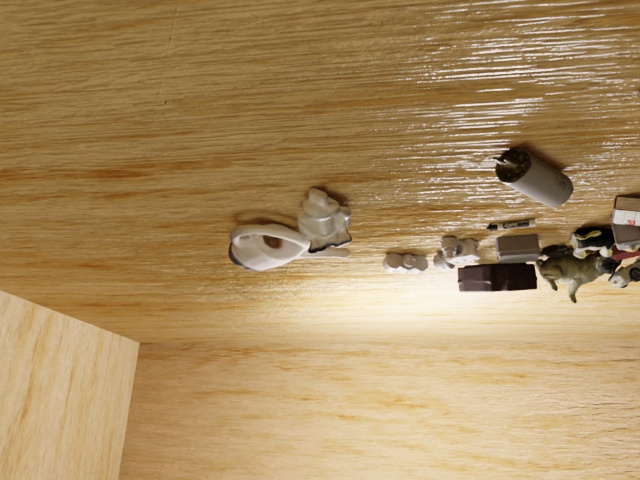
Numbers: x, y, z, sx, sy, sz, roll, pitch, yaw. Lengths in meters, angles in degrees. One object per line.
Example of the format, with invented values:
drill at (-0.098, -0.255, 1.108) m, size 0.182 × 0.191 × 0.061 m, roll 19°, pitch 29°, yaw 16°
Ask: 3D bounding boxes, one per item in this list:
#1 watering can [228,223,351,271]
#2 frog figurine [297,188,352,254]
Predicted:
watering can at (-0.103, 0.027, 1.424) m, size 0.346 × 0.106 × 0.222 m, roll 17°, pitch 154°, yaw -34°
frog figurine at (0.004, -0.062, 1.235) m, size 0.137 × 0.125 × 0.156 m, roll -3°, pitch 123°, yaw 32°
